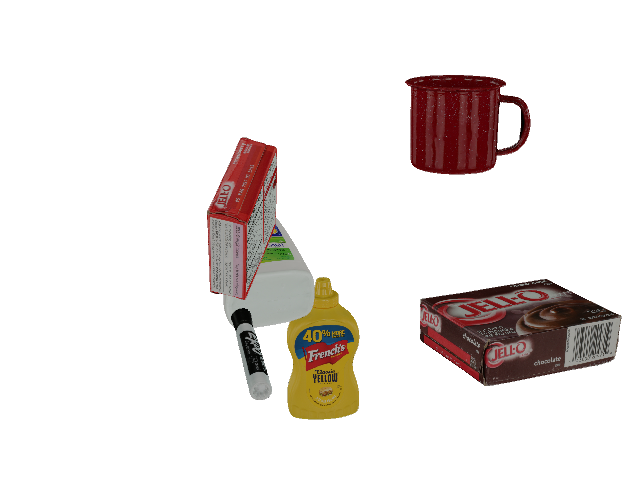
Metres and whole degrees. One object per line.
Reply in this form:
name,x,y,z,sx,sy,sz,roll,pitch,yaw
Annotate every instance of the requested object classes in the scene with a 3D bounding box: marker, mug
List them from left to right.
marker,-0.061,0.096,0.929,0.020,0.020,0.121,0,29,-13
mug,0.138,-0.109,1.001,0.117,0.081,0.093,3,16,11

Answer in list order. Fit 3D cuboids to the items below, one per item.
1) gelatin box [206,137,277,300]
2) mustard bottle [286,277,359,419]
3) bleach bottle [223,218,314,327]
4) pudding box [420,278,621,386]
gelatin box,-0.054,-0.015,0.740,0.030,0.073,0.089,13,-39,8
mustard bottle,0.004,0.141,1.420,0.096,0.192,0.058,-2,18,-6
bleach bottle,-0.086,0.007,1.232,0.102,0.068,0.251,-7,29,-15
pudding box,0.139,0.063,0.757,0.113,0.039,0.090,-5,18,-23
